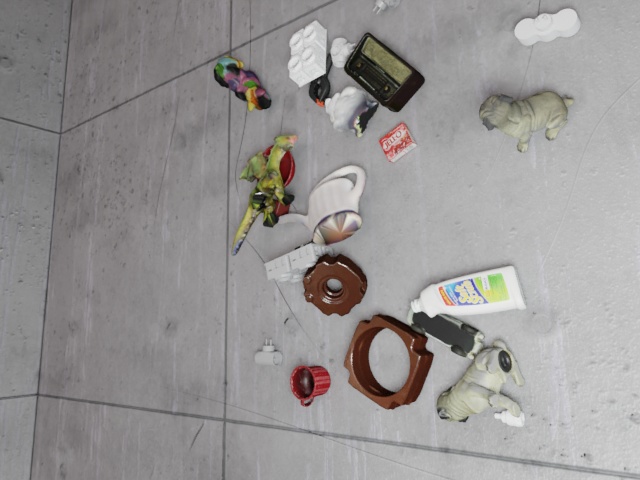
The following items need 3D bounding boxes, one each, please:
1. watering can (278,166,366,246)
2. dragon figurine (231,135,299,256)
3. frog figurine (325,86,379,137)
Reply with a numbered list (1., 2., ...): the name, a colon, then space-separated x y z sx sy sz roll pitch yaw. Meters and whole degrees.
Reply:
1. watering can: 0.005 -0.075 1.494 0.343 0.103 0.230 -35 42 28
2. dragon figurine: -0.197 -0.166 1.637 0.405 0.121 0.248 -49 39 19
3. frog figurine: 0.071 -0.387 1.510 0.161 0.124 0.134 35 124 25
